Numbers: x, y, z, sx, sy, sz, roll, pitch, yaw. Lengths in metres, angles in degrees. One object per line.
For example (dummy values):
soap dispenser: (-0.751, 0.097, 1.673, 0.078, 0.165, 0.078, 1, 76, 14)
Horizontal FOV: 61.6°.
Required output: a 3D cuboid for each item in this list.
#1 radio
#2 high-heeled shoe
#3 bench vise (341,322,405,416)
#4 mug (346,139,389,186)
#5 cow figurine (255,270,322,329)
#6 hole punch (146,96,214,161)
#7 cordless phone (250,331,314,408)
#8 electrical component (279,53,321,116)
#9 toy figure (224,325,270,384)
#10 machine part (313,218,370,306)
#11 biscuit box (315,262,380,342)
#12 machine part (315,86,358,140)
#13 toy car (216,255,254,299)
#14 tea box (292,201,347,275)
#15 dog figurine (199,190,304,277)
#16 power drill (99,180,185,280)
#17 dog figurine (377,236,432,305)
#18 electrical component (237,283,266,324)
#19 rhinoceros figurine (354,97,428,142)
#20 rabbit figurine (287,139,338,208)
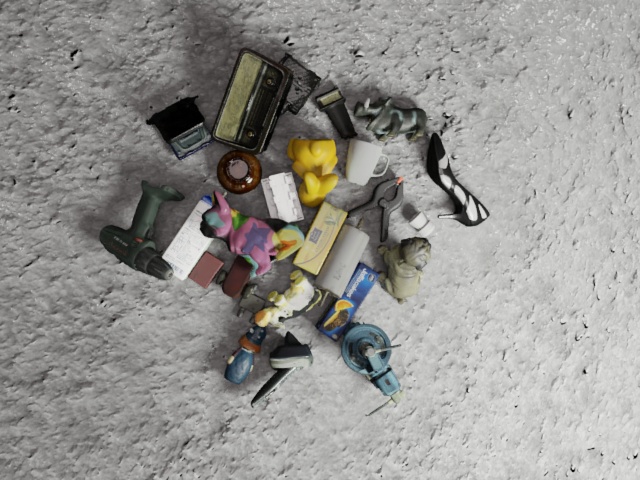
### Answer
radio: (-0.159, -0.324, 1.284, 0.131, 0.073, 0.229, 24, 107, 0)
high-heeled shoe: (0.358, -0.155, 1.374, 0.145, 0.086, 0.248, -6, 94, -9)
bench vise: (0.127, 0.290, 1.270, 0.129, 0.240, 0.223, -22, 76, -3)
mug: (0.113, -0.189, 1.352, 0.109, 0.081, 0.107, 17, 98, -12)
cow figurine: (-0.079, 0.163, 1.324, 0.167, 0.068, 0.098, -43, 117, -5)
hole punch: (-0.330, -0.270, 1.305, 0.142, 0.092, 0.116, -32, 62, -3)
cordless phone: (-0.103, 0.316, 1.271, 0.089, 0.146, 0.184, 41, 72, 14)
electrical component: (-0.079, -0.379, 1.340, 0.115, 0.058, 0.134, 35, 85, -2)
toy figure: (-0.182, 0.275, 1.316, 0.058, 0.064, 0.154, 22, 80, 32)
machine part: (0.053, 0.051, 1.310, 0.079, 0.079, 0.243, 29, 77, -5)
biscuit box: (0.068, 0.152, 1.344, 0.063, 0.059, 0.202, 34, 86, -5)
machine part: (0.047, -0.317, 1.363, 0.084, 0.039, 0.139, -31, 90, -14)
toy car: (-0.177, 0.048, 1.322, 0.089, 0.053, 0.202, 25, 81, 4)
tea box: (-0.003, -0.004, 1.322, 0.068, 0.098, 0.169, 28, 88, -4)
dog figurine: (-0.164, -0.032, 1.235, 0.191, 0.108, 0.219, -37, 98, -13)
power drill: (-0.395, -0.027, 1.256, 0.232, 0.086, 0.207, 16, 82, 26)
dog figurine: (0.213, 0.078, 1.297, 0.121, 0.190, 0.172, -17, 92, -6)
electrical component: (-0.167, 0.158, 1.338, 0.063, 0.021, 0.094, 27, 85, -6)
rhinoceros figurine: (0.180, -0.308, 1.359, 0.190, 0.073, 0.112, 6, 90, -6)
rabbit figurine: (-0.009, -0.159, 1.311, 0.122, 0.162, 0.173, 1, 107, -18)
